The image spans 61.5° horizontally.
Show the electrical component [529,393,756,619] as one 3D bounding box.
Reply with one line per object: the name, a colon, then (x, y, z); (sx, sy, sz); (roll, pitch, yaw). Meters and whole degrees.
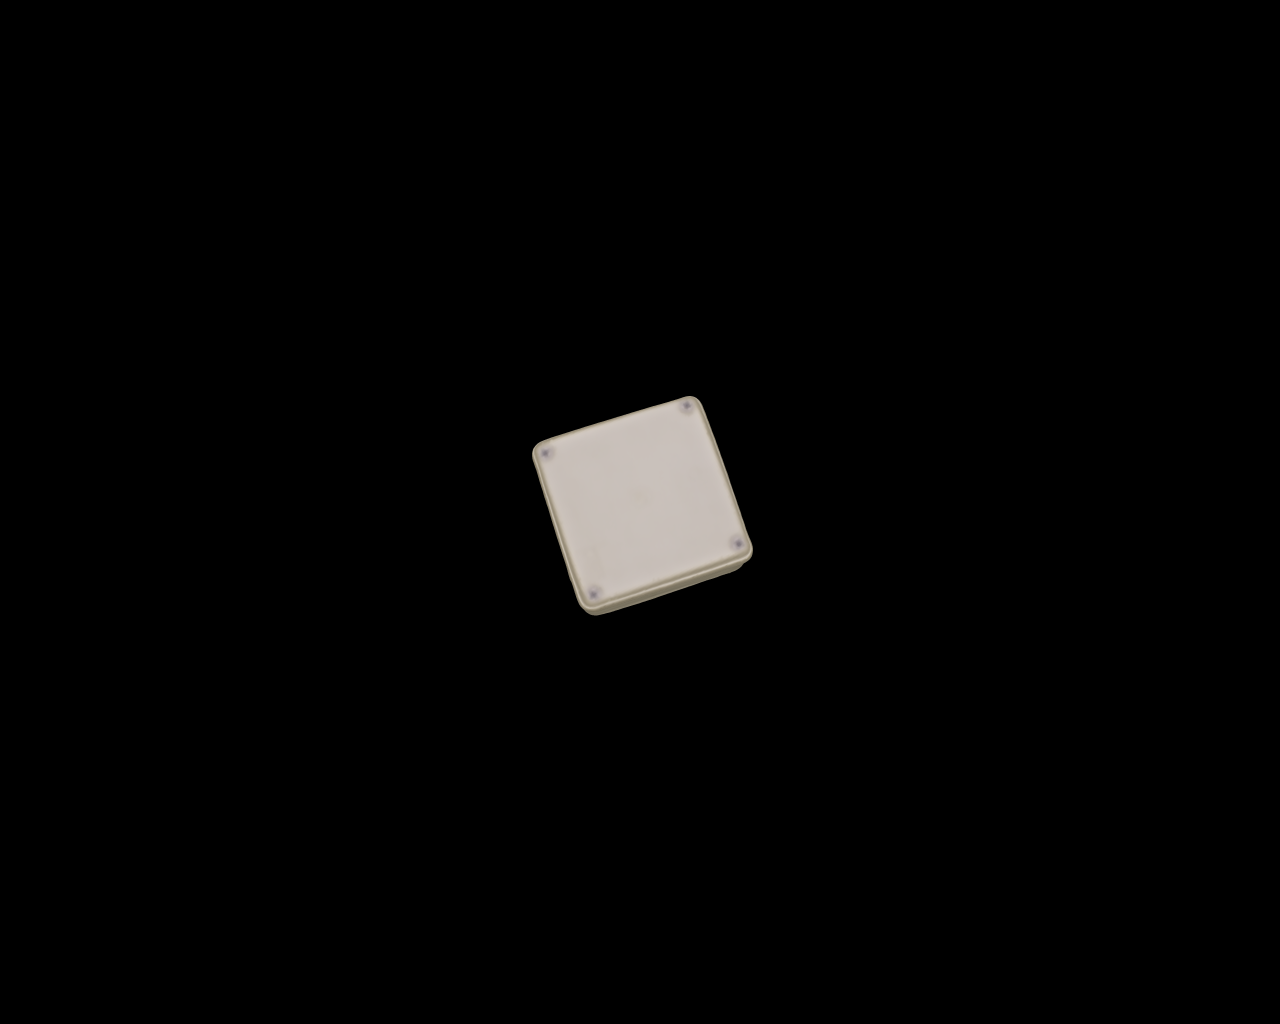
electrical component: (0.001, -0.003, 0.650); (0.109, 0.109, 0.056); (-18, -11, -4)
